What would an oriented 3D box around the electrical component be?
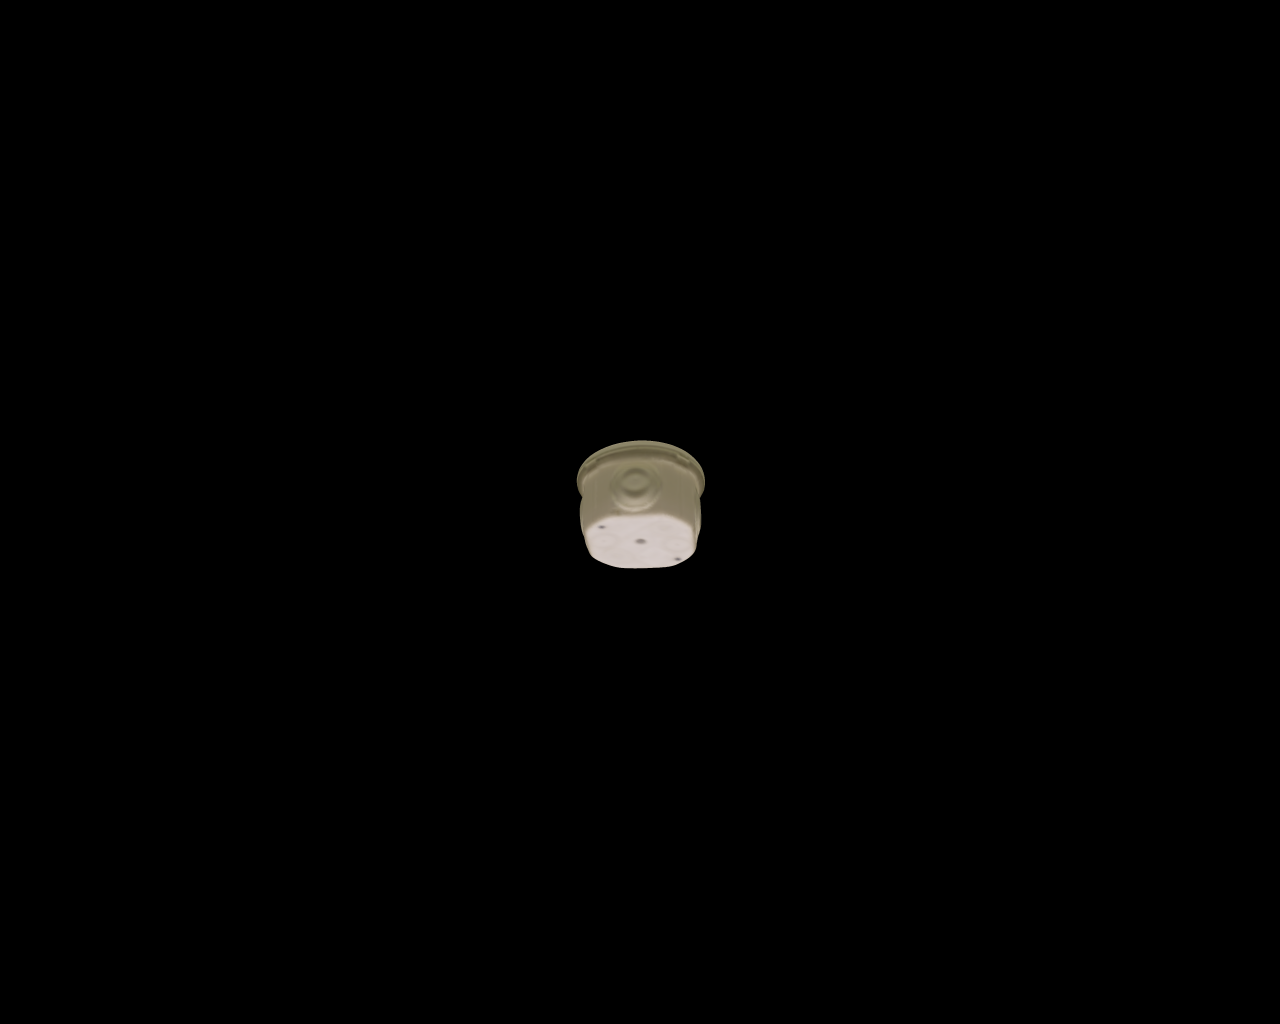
[{"bbox_3d":[0.001,-0.003,0.650,0.080,0.051,0.080,0,-31,0],"label":"electrical component"}]
